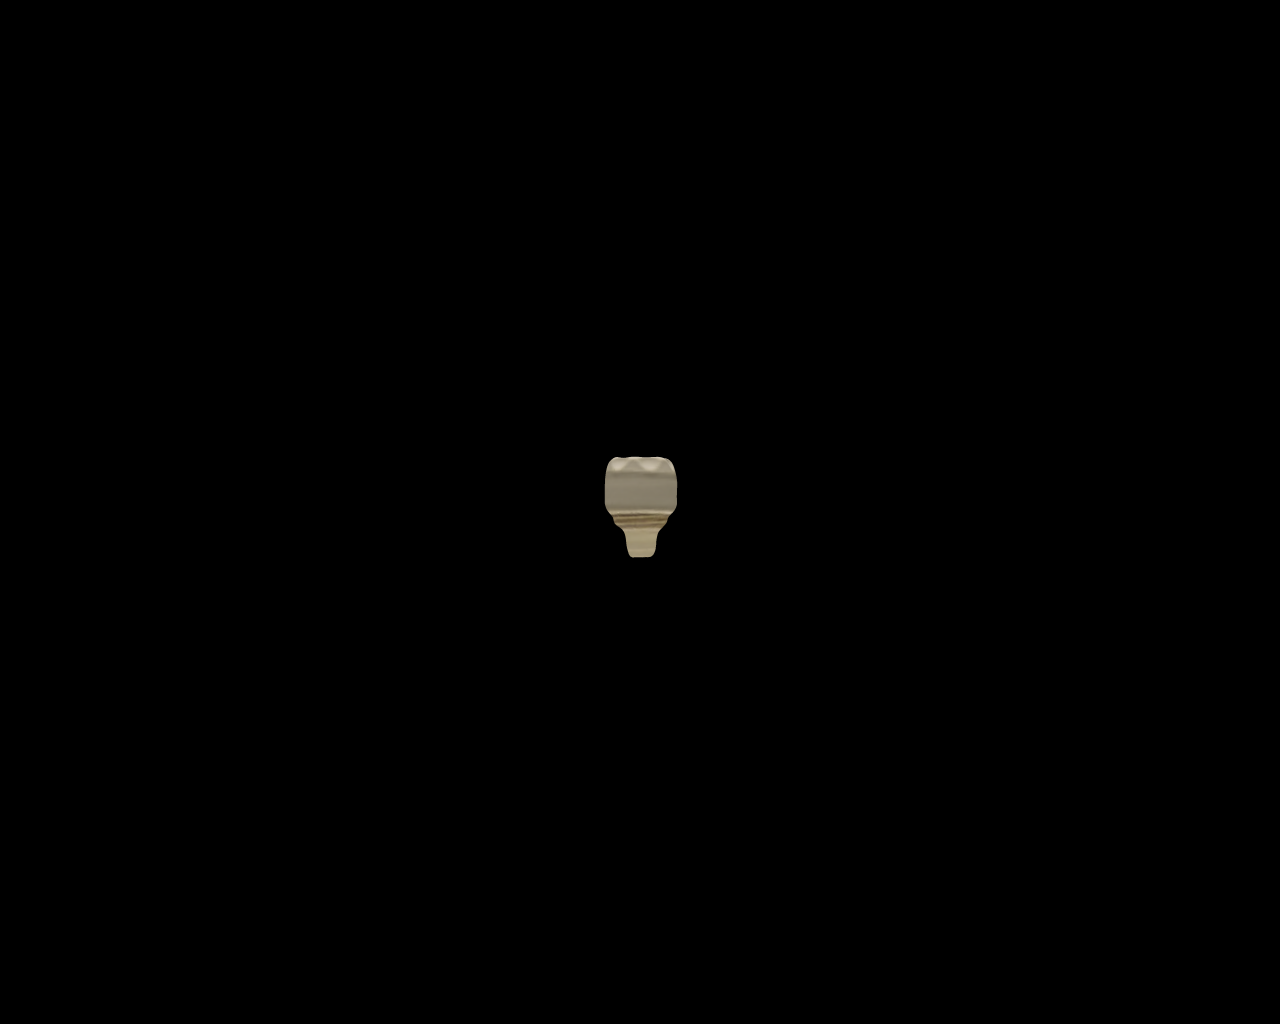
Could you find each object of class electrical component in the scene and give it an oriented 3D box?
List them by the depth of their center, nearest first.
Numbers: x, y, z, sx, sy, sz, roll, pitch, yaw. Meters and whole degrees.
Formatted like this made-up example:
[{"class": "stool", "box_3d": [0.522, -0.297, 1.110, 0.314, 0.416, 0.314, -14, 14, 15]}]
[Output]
[{"class": "electrical component", "box_3d": [0.001, -0.003, 0.650, 0.043, 0.062, 0.043, 0, 0, 0]}]
